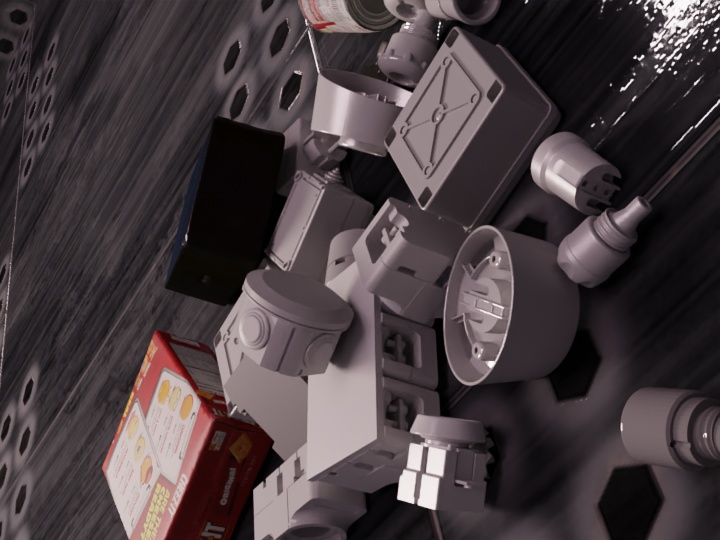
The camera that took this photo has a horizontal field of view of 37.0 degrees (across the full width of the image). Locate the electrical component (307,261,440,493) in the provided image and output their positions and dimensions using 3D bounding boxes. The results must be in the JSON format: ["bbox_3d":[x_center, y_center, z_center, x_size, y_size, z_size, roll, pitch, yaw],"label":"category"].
[{"bbox_3d":[0.011,0.075,0.781,0.089,0.062,0.150,-39,42,44],"label":"electrical component"}]

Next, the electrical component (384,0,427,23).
[{"bbox_3d":[0.050,-0.249,0.931,0.048,0.048,0.062,-15,53,57],"label":"electrical component"}]

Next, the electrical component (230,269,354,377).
[{"bbox_3d":[-0.049,0.036,0.760,0.051,0.080,0.080,-68,28,17],"label":"electrical component"}]

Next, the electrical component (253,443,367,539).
[{"bbox_3d":[-0.039,0.179,0.817,0.089,0.050,0.055,-46,37,38],"label":"electrical component"}]

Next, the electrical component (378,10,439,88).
[{"bbox_3d":[0.046,-0.187,0.900,0.048,0.048,0.062,5,70,61],"label":"electrical component"}]

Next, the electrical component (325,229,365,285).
[{"bbox_3d":[0.000,0.000,0.856,0.055,0.055,0.047,-40,37,44],"label":"electrical component"}]

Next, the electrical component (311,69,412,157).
[{"bbox_3d":[0.009,-0.128,0.874,0.099,0.099,0.064,23,100,62],"label":"electrical component"}]

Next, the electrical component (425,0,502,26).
[{"bbox_3d":[0.080,-0.218,0.864,0.044,0.044,0.065,-69,24,3],"label":"electrical component"}]

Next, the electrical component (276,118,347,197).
[{"bbox_3d":[-0.037,-0.107,0.992,0.077,0.047,0.065,-37,44,46],"label":"electrical component"}]

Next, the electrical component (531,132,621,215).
[{"bbox_3d":[0.136,-0.060,0.671,0.040,0.040,0.046,-62,36,16],"label":"electrical component"}]

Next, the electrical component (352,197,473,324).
[{"bbox_3d":[0.045,-0.002,0.739,0.055,0.089,0.050,-54,33,28],"label":"electrical component"}]

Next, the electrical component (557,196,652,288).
[{"bbox_3d":[0.146,-0.019,0.632,0.061,0.035,0.035,-48,36,32],"label":"electrical component"}]

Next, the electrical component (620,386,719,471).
[{"bbox_3d":[0.165,0.079,0.532,0.078,0.040,0.040,-4,70,59],"label":"electrical component"}]

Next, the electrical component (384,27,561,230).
[{"bbox_3d":[0.078,-0.102,0.778,0.108,0.056,0.108,-57,31,24],"label":"electrical component"}]

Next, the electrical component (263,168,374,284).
[{"bbox_3d":[-0.030,-0.040,0.923,0.096,0.061,0.062,-66,29,8],"label":"electrical component"}]

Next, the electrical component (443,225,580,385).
[{"bbox_3d":[0.088,0.023,0.670,0.099,0.064,0.099,-15,72,57],"label":"electrical component"}]

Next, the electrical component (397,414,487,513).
[{"bbox_3d":[0.054,0.121,0.681,0.066,0.048,0.055,-3,78,60],"label":"electrical component"}]

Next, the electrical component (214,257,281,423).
[{"bbox_3d":[-0.076,0.064,0.946,0.108,0.056,0.108,-56,32,25],"label":"electrical component"}]
